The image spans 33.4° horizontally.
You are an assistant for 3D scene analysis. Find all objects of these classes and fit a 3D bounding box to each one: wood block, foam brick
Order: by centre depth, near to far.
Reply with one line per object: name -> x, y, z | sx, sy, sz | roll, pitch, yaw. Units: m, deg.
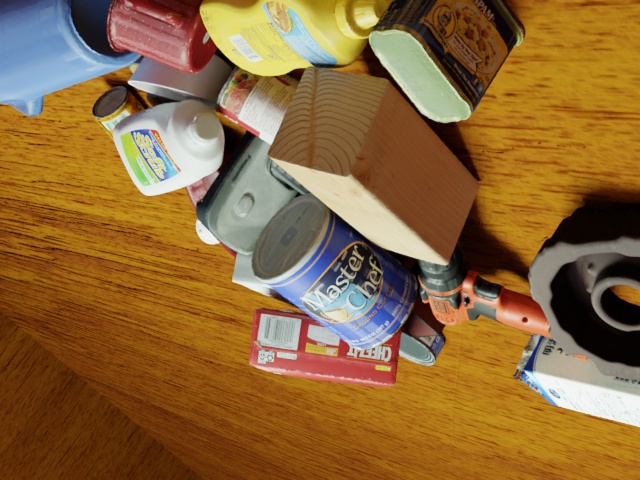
wood block -> 0.054, -0.062, 0.959 | 0.090, 0.091, 0.205 | 17, 168, 35
foam brick -> 0.123, 0.066, 1.222 | 0.051, 0.078, 0.053 | 41, 156, -17

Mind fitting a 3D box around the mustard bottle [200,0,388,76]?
mustard bottle -> -0.014, -0.185, 0.900 | 0.192, 0.058, 0.096 | 6, 147, 50

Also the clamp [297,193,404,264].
clamp -> 0.005, 0.016, 1.335 | 0.164, 0.036, 0.210 | 35, 155, -1

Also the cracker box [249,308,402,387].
cracker box -> 0.010, 0.124, 1.253 | 0.164, 0.072, 0.213 | 7, 176, 3

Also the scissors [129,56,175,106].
scissors -> -0.141, -0.169, 1.171 | 0.202, 0.016, 0.096 | 4, 144, 51

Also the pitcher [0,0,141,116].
pitcher -> -0.283, -0.229, 1.112 | 0.149, 0.145, 0.243 | 33, 159, -36

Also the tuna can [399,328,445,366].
tuna can -> 0.122, 0.129, 1.418 | 0.086, 0.033, 0.086 | 28, 158, 12

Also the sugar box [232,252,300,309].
sugar box -> -0.021, 0.049, 1.221 | 0.093, 0.048, 0.176 | 6, 167, 22

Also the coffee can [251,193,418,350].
coffee can -> 0.015, 0.033, 1.078 | 0.140, 0.102, 0.103 | 38, 159, -30

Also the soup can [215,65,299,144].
soup can -> -0.042, -0.129, 1.047 | 0.102, 0.068, 0.068 | 32, 159, 2

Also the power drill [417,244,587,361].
power drill -> 0.191, 0.054, 1.088 | 0.188, 0.057, 0.184 | 17, 161, 20

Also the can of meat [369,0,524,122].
can of meat -> 0.093, -0.150, 0.790 | 0.058, 0.084, 0.102 | 3, 144, 51

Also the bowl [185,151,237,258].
bowl -> -0.100, -0.050, 1.277 | 0.162, 0.055, 0.162 | 45, 156, 26

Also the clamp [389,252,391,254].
clamp -> -0.008, 0.002, 1.243 | 0.172, 0.039, 0.120 | -7, 136, 46

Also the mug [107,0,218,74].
mug -> -0.141, -0.206, 0.980 | 0.081, 0.093, 0.117 | 23, -177, 11

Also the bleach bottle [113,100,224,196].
bleach bottle -> -0.156, -0.108, 1.139 | 0.102, 0.068, 0.251 | 66, 159, -5
